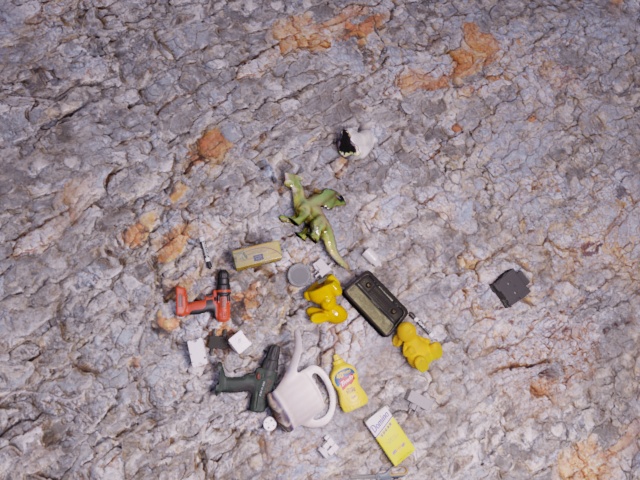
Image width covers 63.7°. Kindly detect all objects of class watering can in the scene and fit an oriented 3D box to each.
[{"bbox_3d":[-0.080,0.493,1.730,0.226,0.104,0.345,-29,100,-20],"label":"watering can"}]

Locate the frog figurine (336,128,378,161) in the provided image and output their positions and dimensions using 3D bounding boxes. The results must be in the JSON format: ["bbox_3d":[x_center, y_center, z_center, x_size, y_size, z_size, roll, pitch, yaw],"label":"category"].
[{"bbox_3d":[0.144,-0.384,2.021,0.138,0.120,0.161,46,40,12],"label":"frog figurine"}]

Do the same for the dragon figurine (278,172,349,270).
[{"bbox_3d":[0.006,-0.097,1.918,0.411,0.120,0.246,40,67,2],"label":"dragon figurine"}]
